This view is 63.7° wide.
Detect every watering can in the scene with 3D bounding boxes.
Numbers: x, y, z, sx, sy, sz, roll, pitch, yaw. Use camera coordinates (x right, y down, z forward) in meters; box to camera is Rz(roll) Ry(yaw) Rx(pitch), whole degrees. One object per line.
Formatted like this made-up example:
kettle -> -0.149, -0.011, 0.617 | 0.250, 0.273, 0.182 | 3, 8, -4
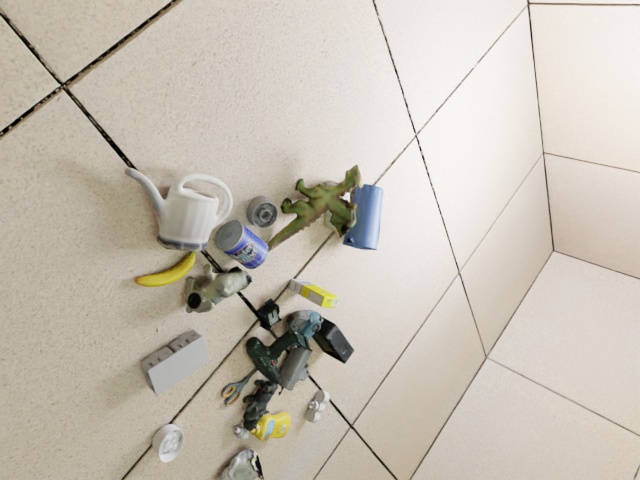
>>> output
watering can -> -0.387, -0.080, 1.391 | 0.347, 0.105, 0.223 | 6, 102, -49

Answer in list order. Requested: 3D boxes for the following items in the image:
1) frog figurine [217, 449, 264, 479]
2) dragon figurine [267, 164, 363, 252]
frog figurine -> -0.303, 0.857, 1.916 | 0.159, 0.125, 0.134 | -19, 138, 1
dragon figurine -> 0.005, -0.086, 1.717 | 0.415, 0.244, 0.120 | -58, 144, -14
